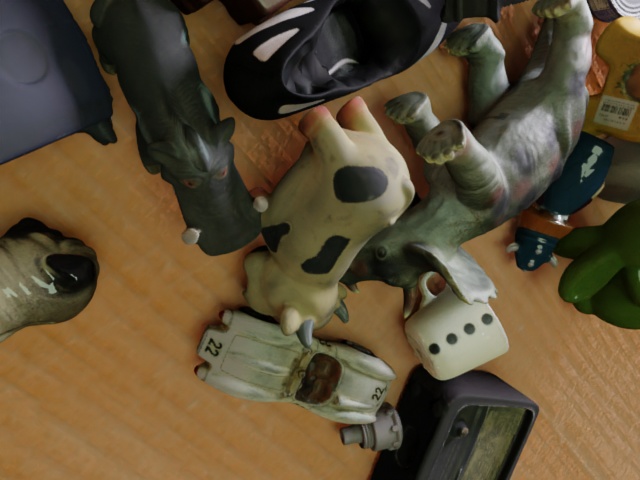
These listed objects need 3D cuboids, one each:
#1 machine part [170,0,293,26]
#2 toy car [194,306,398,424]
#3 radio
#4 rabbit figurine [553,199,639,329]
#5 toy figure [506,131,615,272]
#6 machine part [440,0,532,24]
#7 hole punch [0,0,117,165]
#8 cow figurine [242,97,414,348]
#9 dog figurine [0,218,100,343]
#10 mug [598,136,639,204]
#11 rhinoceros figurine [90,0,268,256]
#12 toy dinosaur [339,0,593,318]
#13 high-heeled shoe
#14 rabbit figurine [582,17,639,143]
[{"bbox_3d":[-0.057,-0.271,0.367,0.201,0.087,0.201,-43,117,-7],"label":"machine part"},{"bbox_3d":[-0.019,0.120,0.503,0.201,0.056,0.073,23,94,-27],"label":"toy car"},{"bbox_3d":[0.135,0.258,0.595,0.131,0.073,0.229,18,96,-27],"label":"radio"},{"bbox_3d":[0.336,0.013,0.586,0.159,0.121,0.170,-8,141,14],"label":"rabbit figurine"},{"bbox_3d":[0.251,-0.037,0.569,0.058,0.064,0.154,-20,138,-56],"label":"toy figure"},{"bbox_3d":[0.162,-0.222,0.429,0.139,0.039,0.084,-12,115,-8],"label":"machine part"},{"bbox_3d":[-0.206,-0.110,0.347,0.116,0.092,0.142,-30,110,-17],"label":"hole punch"},{"bbox_3d":[-0.001,-0.001,0.431,0.127,0.195,0.085,52,38,12],"label":"cow figurine"},{"bbox_3d":[-0.265,0.065,0.369,0.190,0.121,0.172,7,135,-42],"label":"dog figurine"},{"bbox_3d":[0.380,-0.078,0.593,0.109,0.107,0.080,-26,114,-13],"label":"mug"},{"bbox_3d":[-0.095,-0.081,0.383,0.073,0.112,0.190,-24,101,-19],"label":"rhinoceros figurine"},{"bbox_3d":[0.173,-0.091,0.502,0.405,0.131,0.192,-43,129,-13],"label":"toy dinosaur"},{"bbox_3d":[0.040,-0.154,0.406,0.249,0.145,0.086,-25,113,-13],"label":"high-heeled shoe"},{"bbox_3d":[0.375,-0.160,0.554,0.173,0.163,0.121,-11,112,-44],"label":"rabbit figurine"}]
